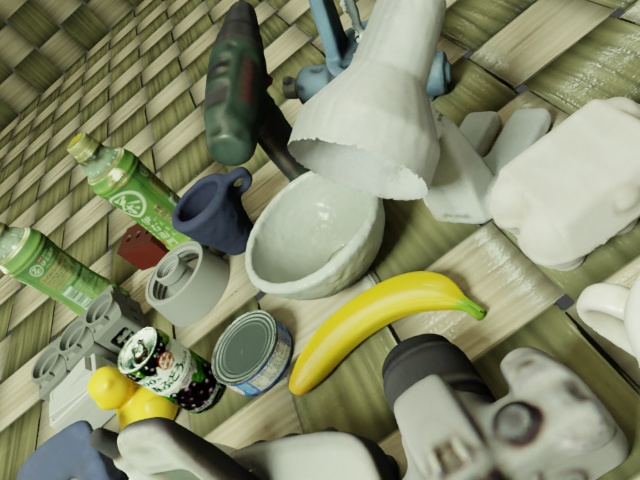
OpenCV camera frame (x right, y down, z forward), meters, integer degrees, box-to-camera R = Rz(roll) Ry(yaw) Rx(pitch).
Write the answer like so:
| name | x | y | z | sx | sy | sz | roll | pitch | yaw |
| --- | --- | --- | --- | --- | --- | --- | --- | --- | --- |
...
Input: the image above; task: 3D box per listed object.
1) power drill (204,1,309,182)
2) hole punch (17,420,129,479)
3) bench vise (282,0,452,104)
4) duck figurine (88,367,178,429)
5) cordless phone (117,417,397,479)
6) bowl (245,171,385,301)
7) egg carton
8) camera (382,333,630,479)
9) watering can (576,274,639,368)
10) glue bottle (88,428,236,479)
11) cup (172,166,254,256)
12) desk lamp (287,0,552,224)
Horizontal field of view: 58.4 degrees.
| name | x | y | z | sx | sy | sz | roll | pitch | yaw |
| --- | --- | --- | --- | --- | --- | --- | --- | --- | --- |
| power drill | -0.062 | -0.158 | 0.712 | 0.075 | 0.209 | 0.229 | -20 | 43 | 29 |
| hole punch | -0.246 | 0.257 | 0.587 | 0.108 | 0.091 | 0.101 | -41 | 37 | 5 |
| bench vise | 0.025 | -0.223 | 0.683 | 0.207 | 0.220 | 0.121 | -27 | 40 | 22 |
| duck figurine | -0.216 | 0.175 | 0.641 | 0.104 | 0.086 | 0.077 | 3 | 57 | 44 |
| cordless phone | -0.037 | 0.169 | 0.395 | 0.147 | 0.186 | 0.094 | -23 | 42 | 26 |
| bowl | 0.006 | 0.002 | 0.608 | 0.167 | 0.075 | 0.167 | -25 | 41 | 24 |
| egg carton | 0.216 | -0.045 | 0.460 | 0.150 | 0.070 | 0.107 | -38 | 37 | 8 |
| camera | 0.101 | 0.115 | 0.389 | 0.143 | 0.101 | 0.136 | -38 | 37 | 9 |
| watering can | 0.212 | 0.043 | 0.275 | 0.172 | 0.195 | 0.101 | -13 | 47 | 35 |
| glue bottle | -0.115 | 0.189 | 0.460 | 0.078 | 0.174 | 0.037 | -52 | 38 | -10 |
| cup | -0.117 | -0.033 | 0.740 | 0.117 | 0.095 | 0.091 | -40 | 37 | 7 |
| desk lamp | 0.091 | -0.103 | 0.512 | 0.117 | 0.214 | 0.203 | 9 | 62 | 47 |
